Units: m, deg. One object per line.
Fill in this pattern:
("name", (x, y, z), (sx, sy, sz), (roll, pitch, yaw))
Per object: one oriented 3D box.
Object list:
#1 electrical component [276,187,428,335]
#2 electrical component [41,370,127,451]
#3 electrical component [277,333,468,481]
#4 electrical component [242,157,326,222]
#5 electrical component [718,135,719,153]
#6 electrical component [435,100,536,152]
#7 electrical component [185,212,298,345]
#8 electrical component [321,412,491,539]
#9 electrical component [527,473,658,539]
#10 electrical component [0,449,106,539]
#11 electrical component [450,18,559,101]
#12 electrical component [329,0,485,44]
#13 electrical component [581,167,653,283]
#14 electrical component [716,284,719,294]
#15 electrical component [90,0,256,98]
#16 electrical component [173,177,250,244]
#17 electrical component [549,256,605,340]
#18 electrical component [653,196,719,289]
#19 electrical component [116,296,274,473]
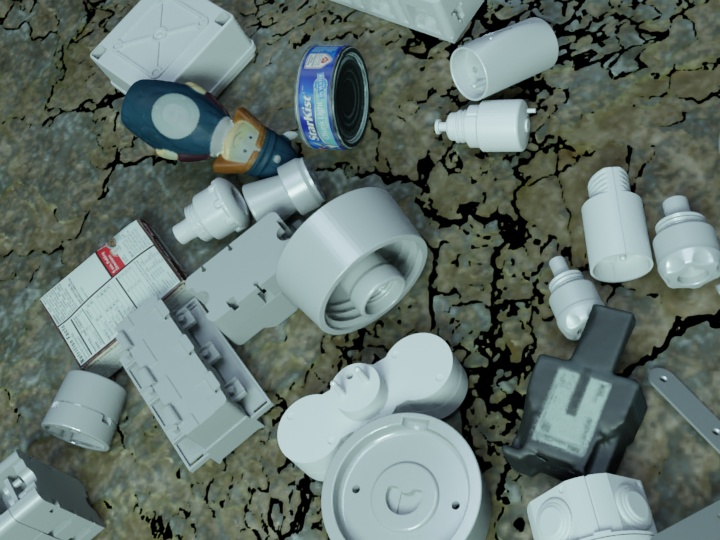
("electrical component", (0.000, 0.000, 0.785), (0.108, 0.108, 0.060), (-40, 63, -2))
("electrical component", (-0.214, 0.109, 0.842), (0.055, 0.055, 0.047), (6, 63, 24))
("electrical component", (0.003, 0.089, 0.750), (0.138, 0.073, 0.052), (-31, 51, 4))
("electrical component", (-0.062, -0.061, 0.876), (0.055, 0.045, 0.045), (-27, 57, 6))
("electrical component", (0.296, -0.075, 0.729), (0.099, 0.064, 0.099), (-9, 61, 17))
("electrical component", (0.097, -0.113, 0.842), (0.078, 0.040, 0.040), (2, 65, 23))
("electrical component", (-0.080, 0.009, 0.839), (0.089, 0.055, 0.050), (-39, 56, -1))
("electrical component", (0.035, 0.155, 0.713), (0.108, 0.060, 0.108), (-9, 60, 17))
("electrical component", (0.144, 0.163, 0.656), (0.080, 0.080, 0.051), (-18, 54, 12))
("electrical component", (-0.241, 0.180, 0.793), (0.056, 0.089, 0.050), (-40, 57, -2))
("electrical component", (0.104, -0.166, 0.860), (0.077, 0.043, 0.079), (-27, 15, -27))
("electrical component", (0.037, -0.270, 0.937), (0.150, 0.061, 0.089), (27, 76, 31))
("electrical component", (0.181, -0.037, 0.767), (0.043, 0.043, 0.081), (-11, 60, 16))
("electrical component", (0.268, -0.001, 0.720), (0.061, 0.035, 0.035), (-34, 57, 5))
("electrical component", (-0.171, -0.198, 0.985), (0.109, 0.056, 0.108), (36, 81, 32))
("electrical component", (-0.126, -0.044, 0.894), (0.062, 0.048, 0.048), (-30, 57, 12))
("electrical component", (0.149, 0.017, 0.757), (0.035, 0.035, 0.061), (-24, 55, 9))
("electrical component", (0.224, -0.021, 0.742), (0.043, 0.043, 0.062), (-13, 58, 15))
("electrical component", (-0.133, 0.080, 0.818), (0.079, 0.063, 0.121), (-40, 57, -2))
